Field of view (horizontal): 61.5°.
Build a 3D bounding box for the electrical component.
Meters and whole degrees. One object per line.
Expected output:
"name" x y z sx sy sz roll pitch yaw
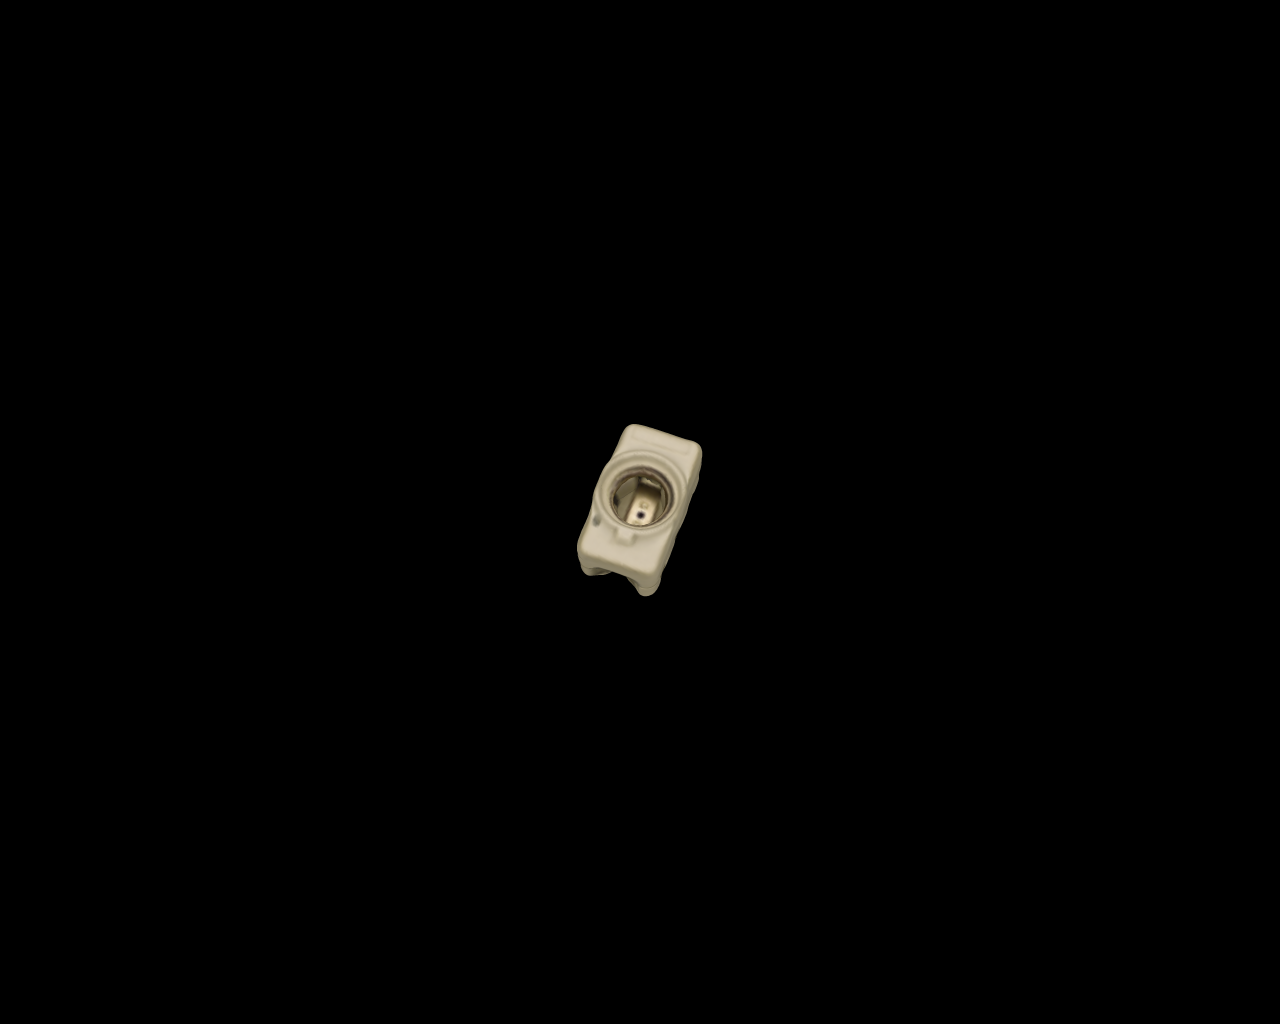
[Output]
"electrical component" 0.001 -0.003 0.650 0.050 0.089 0.055 19 -19 7
